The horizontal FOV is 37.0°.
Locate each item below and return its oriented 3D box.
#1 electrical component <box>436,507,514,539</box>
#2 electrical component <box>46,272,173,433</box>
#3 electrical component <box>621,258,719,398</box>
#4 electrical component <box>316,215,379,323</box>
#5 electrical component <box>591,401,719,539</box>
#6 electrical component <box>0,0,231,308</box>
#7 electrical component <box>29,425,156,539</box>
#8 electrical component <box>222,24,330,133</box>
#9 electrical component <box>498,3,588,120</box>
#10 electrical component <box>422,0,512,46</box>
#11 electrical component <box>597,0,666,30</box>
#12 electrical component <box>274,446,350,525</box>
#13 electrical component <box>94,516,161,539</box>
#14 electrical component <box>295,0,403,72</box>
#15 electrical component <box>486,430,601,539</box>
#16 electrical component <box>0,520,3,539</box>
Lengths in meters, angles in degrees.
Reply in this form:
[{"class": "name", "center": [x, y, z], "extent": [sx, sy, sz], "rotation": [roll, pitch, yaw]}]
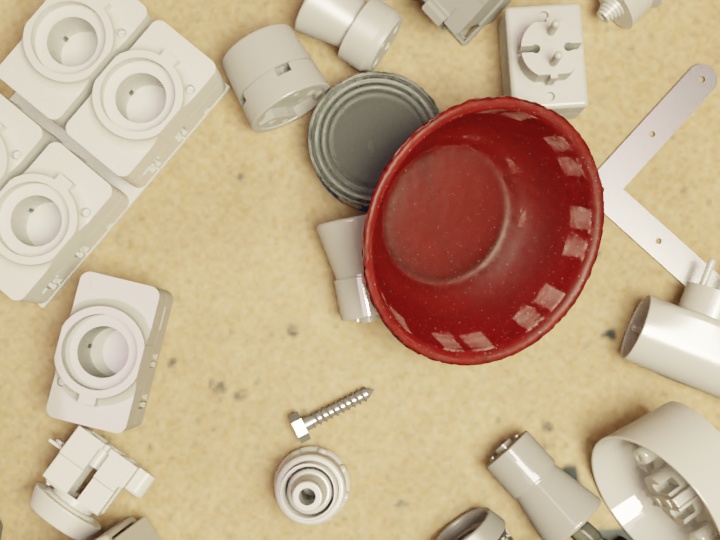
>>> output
[{"class": "electrical component", "center": [0.077, 0.179, 0.655], "extent": [0.066, 0.048, 0.055], "rotation": [-35, 94, -2]}, {"class": "electrical component", "center": [-0.153, 0.050, 0.660], "extent": [0.050, 0.055, 0.089], "rotation": [14, 86, 1]}, {"class": "electrical component", "center": [0.212, 0.033, 0.664], "extent": [0.077, 0.043, 0.079], "rotation": [22, 88, 2]}, {"class": "electrical component", "center": [0.000, 0.000, 0.671], "extent": [0.044, 0.044, 0.065], "rotation": [-11, 90, 0]}, {"class": "electrical component", "center": [0.189, 0.129, 0.633], "extent": [0.064, 0.099, 0.099], "rotation": [-33, 86, -8]}, {"class": "electrical component", "center": [-0.184, -0.082, 0.668], "extent": [0.105, 0.060, 0.186], "rotation": [39, 87, 3]}, {"class": "electrical component", "center": [-0.169, 0.131, 0.660], "extent": [0.066, 0.048, 0.055], "rotation": [35, 79, 2]}, {"class": "electrical component", "center": [-0.054, -0.121, 0.673], "extent": [0.055, 0.055, 0.047], "rotation": [-29, 82, -2]}, {"class": "electrical component", "center": [0.115, -0.131, 0.661], "extent": [0.047, 0.076, 0.065], "rotation": [-4, 86, 0]}, {"class": "electrical component", "center": [0.044, -0.207, 0.668], "extent": [0.121, 0.063, 0.079], "rotation": [48, 128, 3]}, {"class": "electrical component", "center": [0.181, -0.189, 0.681], "extent": [0.043, 0.043, 0.081], "rotation": [43, 87, 3]}, {"class": "electrical component", "center": [-0.030, 0.133, 0.650], "extent": [0.048, 0.062, 0.048], "rotation": [0, 86, 0]}, {"class": "electrical component", "center": [-0.144, 0.187, 0.629], "extent": [0.061, 0.096, 0.061], "rotation": [-35, 86, -4]}, {"class": "electrical component", "center": [-0.007, -0.156, 0.680], "extent": [0.055, 0.045, 0.045], "rotation": [33, 87, 2]}, {"class": "electrical component", "center": [0.110, 0.131, 0.660], "extent": [0.044, 0.044, 0.065], "rotation": [-42, 82, -3]}, {"class": "electrical component", "center": [-0.276, 0.221, 0.645], "extent": [0.089, 0.061, 0.150], "rotation": [8, 86, 1]}]
